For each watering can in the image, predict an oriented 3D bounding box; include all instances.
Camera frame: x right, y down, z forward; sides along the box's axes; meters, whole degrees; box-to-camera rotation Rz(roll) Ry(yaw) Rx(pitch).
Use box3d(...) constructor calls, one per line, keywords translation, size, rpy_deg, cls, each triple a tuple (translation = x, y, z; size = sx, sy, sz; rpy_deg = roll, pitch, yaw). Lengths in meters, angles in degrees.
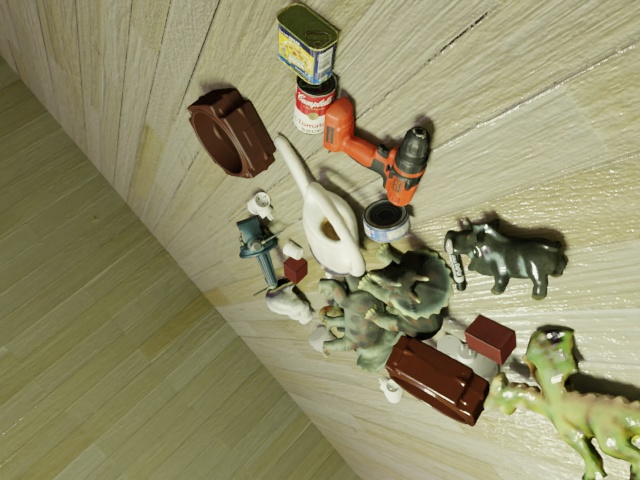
box3d(translation=(0.003, -0.056, 1.108), size=(0.353, 0.104, 0.220), rpy_deg=(58, 170, 27), cls="watering can")

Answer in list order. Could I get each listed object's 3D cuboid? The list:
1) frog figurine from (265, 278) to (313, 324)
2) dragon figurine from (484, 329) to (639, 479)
box3d(translation=(-0.103, 0.216, 1.691), size=(0.136, 0.124, 0.158), rpy_deg=(-16, 103, 43), cls="frog figurine")
box3d(translation=(0.436, 0.254, 0.843), size=(0.244, 0.124, 0.403), rpy_deg=(54, 142, 5), cls="dragon figurine")
